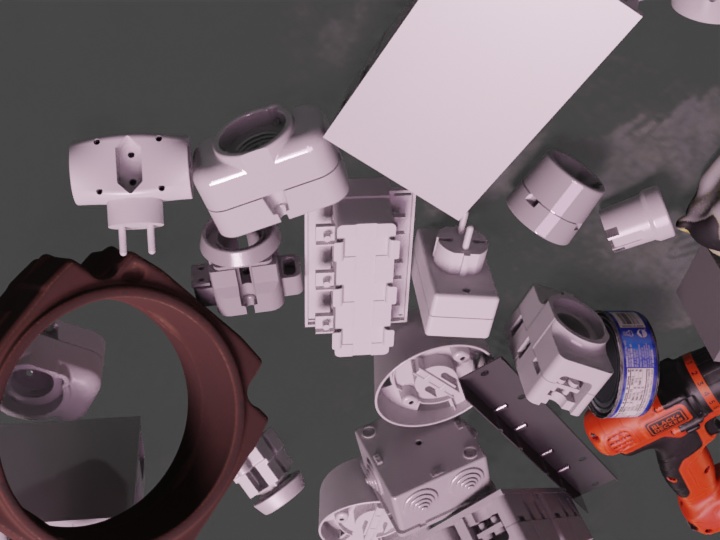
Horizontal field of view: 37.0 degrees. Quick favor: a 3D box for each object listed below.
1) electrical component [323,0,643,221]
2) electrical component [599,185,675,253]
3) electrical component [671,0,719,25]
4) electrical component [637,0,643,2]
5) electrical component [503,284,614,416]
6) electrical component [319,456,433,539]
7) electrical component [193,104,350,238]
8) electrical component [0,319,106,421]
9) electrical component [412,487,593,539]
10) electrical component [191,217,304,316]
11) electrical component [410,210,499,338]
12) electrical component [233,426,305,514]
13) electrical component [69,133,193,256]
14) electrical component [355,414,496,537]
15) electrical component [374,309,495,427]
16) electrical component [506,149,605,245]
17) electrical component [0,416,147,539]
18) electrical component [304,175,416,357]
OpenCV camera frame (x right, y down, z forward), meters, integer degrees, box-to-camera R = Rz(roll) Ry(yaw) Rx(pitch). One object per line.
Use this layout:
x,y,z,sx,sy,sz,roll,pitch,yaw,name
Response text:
0.072,-0.131,0.659,0.105,0.060,0.186,31,133,-10,electrical component
0.205,-0.036,0.797,0.046,0.040,0.040,-20,127,15,electrical component
0.210,-0.194,0.665,0.079,0.044,0.077,-11,130,-22,electrical component
0.145,-0.172,0.680,0.079,0.043,0.077,-15,128,4,electrical component
0.154,0.057,0.829,0.050,0.089,0.055,18,123,-20,electrical component
0.012,0.211,0.944,0.099,0.064,0.099,-4,128,-5,electrical component
-0.062,-0.070,0.725,0.095,0.053,0.059,-18,127,6,electrical component
-0.244,0.072,0.806,0.095,0.059,0.053,21,122,-22,electrical component
0.123,0.240,0.926,0.105,0.060,0.186,-34,157,18,electrical component
-0.083,-0.007,0.768,0.078,0.058,0.057,-8,131,-2,electrical component
0.070,-0.006,0.773,0.047,0.083,0.075,3,127,-10,electrical component
-0.078,0.169,0.897,0.048,0.066,0.055,-36,90,19,electrical component
-0.151,-0.049,0.720,0.077,0.043,0.079,-4,86,-5,electrical component
0.051,0.156,0.879,0.100,0.099,0.048,-22,130,-10,electrical component
0.057,0.079,0.849,0.099,0.064,0.099,-4,128,-5,electrical component
0.140,-0.053,0.766,0.055,0.055,0.047,24,117,-23,electrical component
-0.269,0.180,0.856,0.186,0.105,0.060,-3,128,-6,electrical component
0.000,0.000,0.781,0.079,0.063,0.121,-3,128,-6,electrical component
